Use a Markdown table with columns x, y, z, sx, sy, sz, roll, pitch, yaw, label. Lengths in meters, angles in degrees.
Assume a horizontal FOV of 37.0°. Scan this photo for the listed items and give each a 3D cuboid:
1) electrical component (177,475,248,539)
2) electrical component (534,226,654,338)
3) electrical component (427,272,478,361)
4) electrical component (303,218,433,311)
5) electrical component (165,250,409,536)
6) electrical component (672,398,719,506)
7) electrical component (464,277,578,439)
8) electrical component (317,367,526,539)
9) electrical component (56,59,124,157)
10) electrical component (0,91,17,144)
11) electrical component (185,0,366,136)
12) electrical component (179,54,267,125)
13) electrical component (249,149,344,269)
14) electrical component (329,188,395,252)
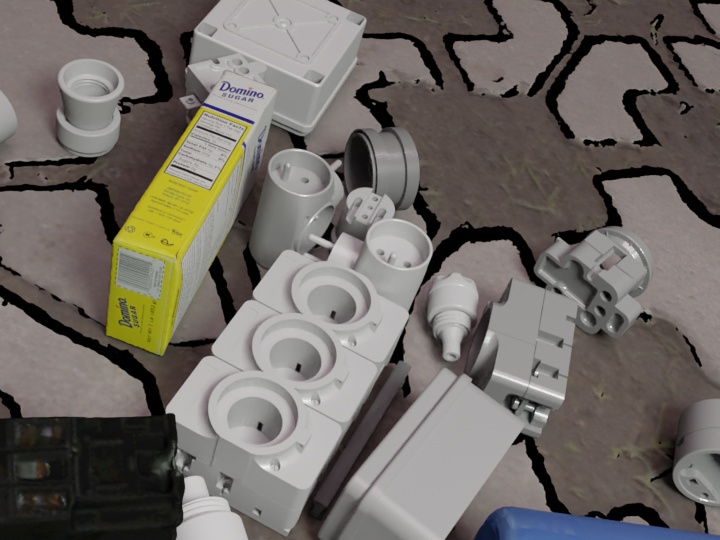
| x | y | z | sx | sy | sz | roll | pitch | yaw | label |
| --- | --- | --- | --- | --- | --- | --- | --- | --- | --- |
| -0.084 | 0.141 | 0.575 | 0.043 | 0.043 | 0.062 | -8 | 52 | -24 | electrical component |
| 0.173 | 0.004 | 0.770 | 0.078 | 0.058 | 0.057 | 41 | 53 | 18 | electrical component |
| 0.062 | 0.033 | 0.723 | 0.035 | 0.035 | 0.061 | 12 | 50 | -8 | electrical component |
| 0.000 | 0.000 | 0.703 | 0.079 | 0.077 | 0.044 | 25 | 47 | 5 | electrical component |
| -0.043 | 0.066 | 0.642 | 0.089 | 0.061 | 0.150 | 27 | 47 | 7 | electrical component |
| 0.230 | 0.116 | 0.692 | 0.055 | 0.055 | 0.047 | 21 | 43 | 0 | electrical component |
| 0.104 | 0.055 | 0.706 | 0.056 | 0.050 | 0.089 | 20 | 47 | -1 | electrical component |
| 0.034 | 0.119 | 0.609 | 0.057 | 0.078 | 0.113 | 36 | 49 | 10 | electrical component |
| -0.190 | -0.113 | 0.755 | 0.045 | 0.055 | 0.045 | 9 | 48 | -10 | electrical component |
| -0.274 | -0.089 | 0.715 | 0.043 | 0.043 | 0.081 | 34 | 48 | 13 | electrical component |
| -0.065 | -0.173 | 0.847 | 0.109 | 0.056 | 0.108 | 24 | 47 | 4 | electrical component |
| -0.102 | -0.122 | 0.791 | 0.066 | 0.055 | 0.048 | -21 | 59 | -32 | electrical component |
| -0.037 | -0.048 | 0.733 | 0.044 | 0.077 | 0.079 | 34 | 48 | 13 | electrical component |
| 0.002 | -0.029 | 0.750 | 0.040 | 0.046 | 0.040 | 9 | 48 | -10 | electrical component |
